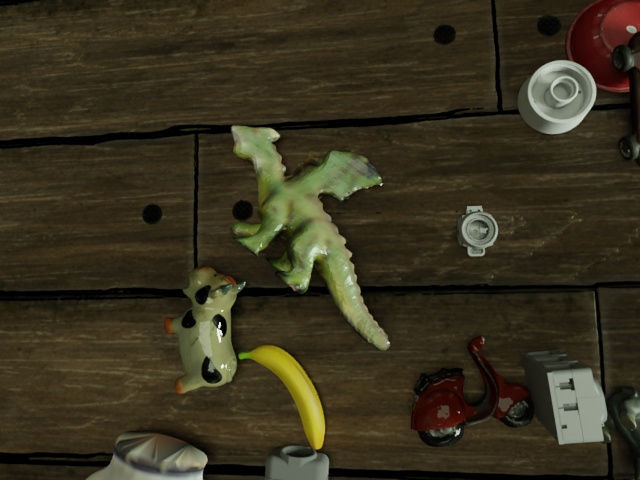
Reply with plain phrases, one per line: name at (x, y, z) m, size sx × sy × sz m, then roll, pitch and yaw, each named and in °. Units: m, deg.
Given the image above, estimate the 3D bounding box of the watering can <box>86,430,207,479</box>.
watering can at (-0.229, 0.430, 0.800) m, size 0.348 × 0.103 × 0.225 m, roll 12°, pitch 85°, yaw 10°

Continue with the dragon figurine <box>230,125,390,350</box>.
dragon figurine at (0.002, -0.041, 0.822) m, size 0.412 × 0.121 × 0.244 m, roll 37°, pitch 83°, yaw 9°
